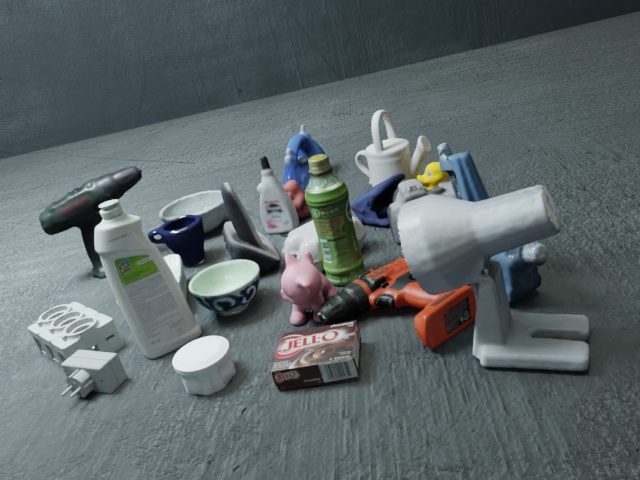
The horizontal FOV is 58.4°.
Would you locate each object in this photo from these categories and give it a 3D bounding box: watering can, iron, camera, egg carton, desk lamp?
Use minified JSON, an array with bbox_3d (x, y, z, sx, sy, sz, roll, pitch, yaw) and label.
[{"bbox_3d":[0.158,-0.192,1.259,0.172,0.194,0.101,-9,24,12],"label":"watering can"},{"bbox_3d":[-0.053,-0.195,1.453,0.118,0.142,0.258,-8,24,15],"label":"iron"},{"bbox_3d":[0.193,-0.073,1.091,0.143,0.101,0.136,-14,24,1],"label":"camera"},{"bbox_3d":[0.010,0.004,1.064,0.151,0.069,0.107,-29,28,-31],"label":"egg carton"},{"bbox_3d":[0.210,0.039,0.690,0.202,0.214,0.118,-3,26,25],"label":"desk lamp"}]

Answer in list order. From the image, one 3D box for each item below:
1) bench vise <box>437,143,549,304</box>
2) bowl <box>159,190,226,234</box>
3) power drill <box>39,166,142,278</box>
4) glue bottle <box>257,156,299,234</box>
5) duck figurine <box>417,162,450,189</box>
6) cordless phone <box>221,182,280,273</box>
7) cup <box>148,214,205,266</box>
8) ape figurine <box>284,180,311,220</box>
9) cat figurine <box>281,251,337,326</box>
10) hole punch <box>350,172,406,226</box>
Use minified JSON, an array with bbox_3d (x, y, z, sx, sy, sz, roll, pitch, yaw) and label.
[{"bbox_3d":[0.239,-0.032,0.824,0.206,0.220,0.122,9,33,42],"label":"bench vise"},{"bbox_3d":[-0.289,-0.054,1.356,0.167,0.075,0.167,-12,24,6],"label":"bowl"},{"bbox_3d":[-0.469,-0.033,1.244,0.230,0.209,0.075,-21,24,-14],"label":"power drill"},{"bbox_3d":[-0.100,-0.097,1.221,0.078,0.173,0.037,-7,25,16],"label":"glue bottle"},{"bbox_3d":[0.249,-0.120,1.184,0.104,0.086,0.077,-11,24,8],"label":"duck figurine"},{"bbox_3d":[-0.148,-0.034,1.092,0.094,0.185,0.147,-20,24,-12],"label":"cordless phone"},{"bbox_3d":[-0.290,0.009,1.191,0.117,0.095,0.091,-14,24,1],"label":"cup"},{"bbox_3d":[-0.057,-0.091,1.285,0.076,0.092,0.077,-15,24,-2],"label":"ape figurine"},{"bbox_3d":[-0.023,0.065,0.886,0.067,0.118,0.128,-8,24,14],"label":"cat figurine"},{"bbox_3d":[0.119,-0.086,1.176,0.100,0.091,0.109,8,32,41],"label":"hole punch"}]
